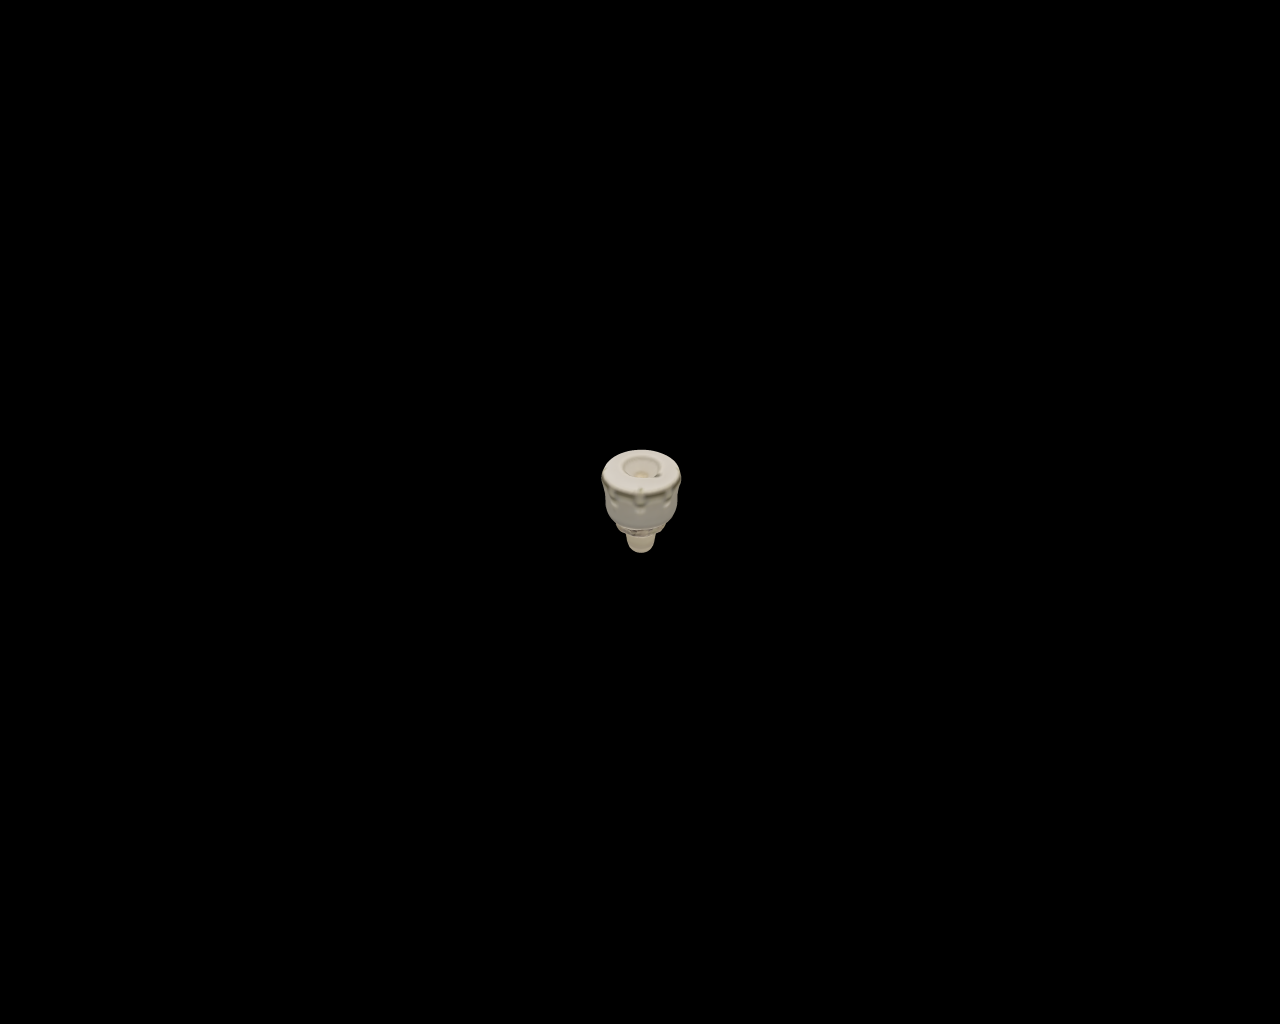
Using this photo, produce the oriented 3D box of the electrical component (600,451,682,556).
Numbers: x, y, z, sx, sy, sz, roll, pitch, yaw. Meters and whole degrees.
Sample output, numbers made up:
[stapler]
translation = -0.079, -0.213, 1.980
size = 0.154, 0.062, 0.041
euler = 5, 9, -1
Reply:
[electrical component]
translation = 0.001, -0.003, 0.650
size = 0.048, 0.062, 0.048
euler = 0, 35, 0
